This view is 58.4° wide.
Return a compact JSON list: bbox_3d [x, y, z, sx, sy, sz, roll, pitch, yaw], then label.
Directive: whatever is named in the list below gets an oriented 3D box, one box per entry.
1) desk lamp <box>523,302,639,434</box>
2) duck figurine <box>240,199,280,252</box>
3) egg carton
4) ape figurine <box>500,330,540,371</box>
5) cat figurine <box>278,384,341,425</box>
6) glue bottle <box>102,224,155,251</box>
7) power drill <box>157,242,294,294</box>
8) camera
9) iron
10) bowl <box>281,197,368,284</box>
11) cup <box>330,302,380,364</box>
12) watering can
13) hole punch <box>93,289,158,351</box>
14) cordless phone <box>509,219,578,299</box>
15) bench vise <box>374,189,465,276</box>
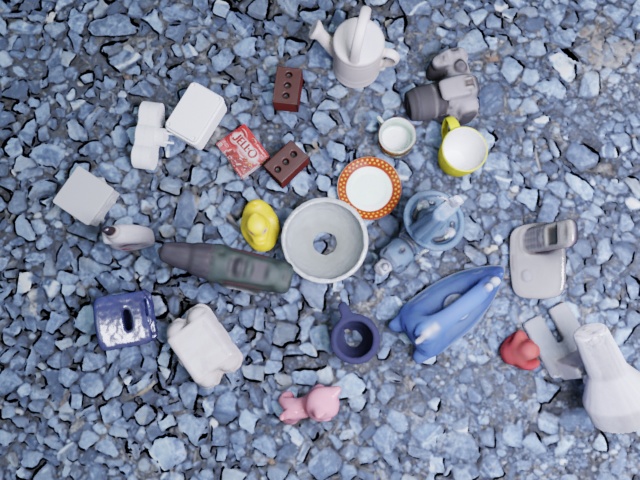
[{"bbox_3d":[0.479,0.222,1.020,0.118,0.213,0.203,-29,84,-2],"label":"desk lamp"},{"bbox_3d":[-0.121,-0.032,1.120,0.077,0.086,0.104,-10,83,0],"label":"duck figurine"},{"bbox_3d":[-0.223,0.205,1.101,0.107,0.069,0.150,-37,84,-3],"label":"egg carton"},{"bbox_3d":[0.386,0.210,1.083,0.076,0.092,0.078,-4,83,0],"label":"ape figurine"},{"bbox_3d":[-0.017,0.310,1.063,0.128,0.118,0.067,-16,83,-1],"label":"cat figurine"},{"bbox_3d":[-0.372,-0.008,1.076,0.078,0.173,0.037,-13,83,-1],"label":"glue bottle"},{"bbox_3d":[-0.160,0.052,1.049,0.229,0.208,0.076,10,83,2],"label":"power drill"},{"bbox_3d":[0.237,-0.300,1.140,0.137,0.101,0.143,-14,83,-1],"label":"camera"},{"bbox_3d":[0.260,0.121,1.070,0.258,0.141,0.118,-37,84,-3],"label":"iron"},{"bbox_3d":[0.010,0.004,1.120,0.167,0.075,0.167,0,83,1],"label":"bowl"},{"bbox_3d":[0.060,0.174,1.089,0.091,0.095,0.118,-21,83,-2],"label":"cup"},{"bbox_3d":[0.066,-0.376,1.104,0.173,0.194,0.101,-5,83,0],"label":"watering can"},{"bbox_3d":[-0.371,0.152,1.098,0.101,0.091,0.109,-12,83,-1],"label":"hole punch"},{"bbox_3d":[0.421,0.034,1.057,0.094,0.185,0.148,-3,83,1],"label":"cordless phone"},{"bbox_3d":[0.195,-0.007,1.046,0.121,0.220,0.207,29,85,4],"label":"bench vise"}]
